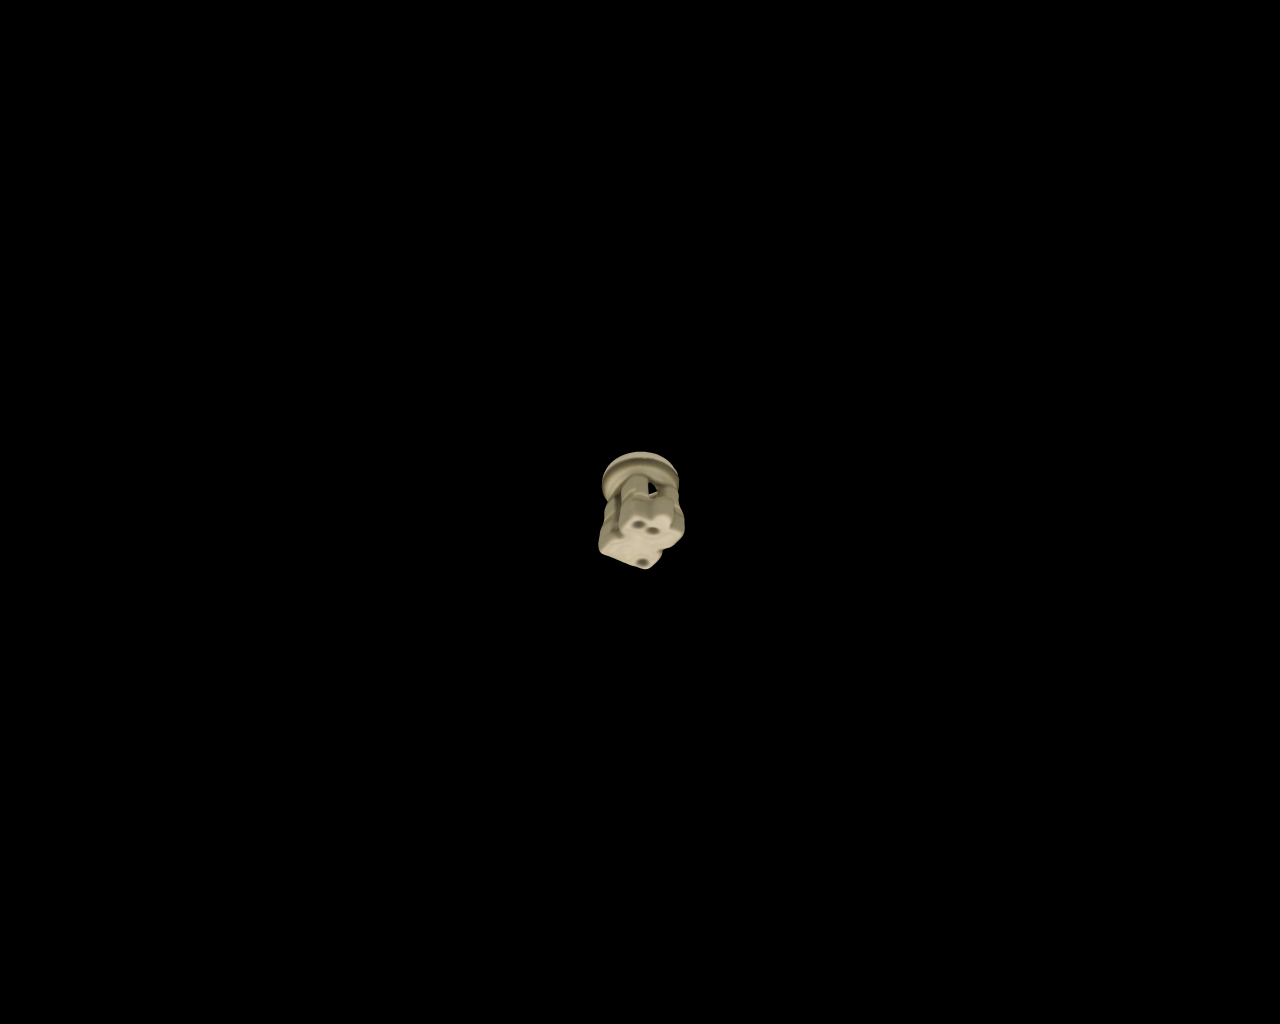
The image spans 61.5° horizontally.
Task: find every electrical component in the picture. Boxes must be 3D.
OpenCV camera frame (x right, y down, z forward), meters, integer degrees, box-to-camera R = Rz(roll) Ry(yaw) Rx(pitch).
[{"bbox_3d":[0.001,-0.003,0.650,0.048,0.055,0.066,22,-45,-24],"label":"electrical component"}]
